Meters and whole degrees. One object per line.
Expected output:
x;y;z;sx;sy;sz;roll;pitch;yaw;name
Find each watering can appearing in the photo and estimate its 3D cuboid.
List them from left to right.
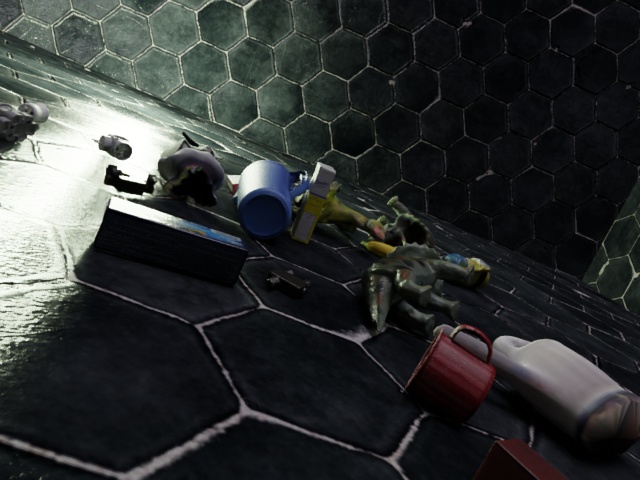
0.336;0.212;0.762;0.346;0.103;0.228;16;15;-34;watering can

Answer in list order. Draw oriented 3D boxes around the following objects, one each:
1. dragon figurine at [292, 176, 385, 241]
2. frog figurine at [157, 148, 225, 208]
0.004;-0.070;1.393;0.413;0.123;0.239;18;-14;43;dragon figurine
-0.282;-0.155;1.117;0.137;0.120;0.163;-2;34;-22;frog figurine
